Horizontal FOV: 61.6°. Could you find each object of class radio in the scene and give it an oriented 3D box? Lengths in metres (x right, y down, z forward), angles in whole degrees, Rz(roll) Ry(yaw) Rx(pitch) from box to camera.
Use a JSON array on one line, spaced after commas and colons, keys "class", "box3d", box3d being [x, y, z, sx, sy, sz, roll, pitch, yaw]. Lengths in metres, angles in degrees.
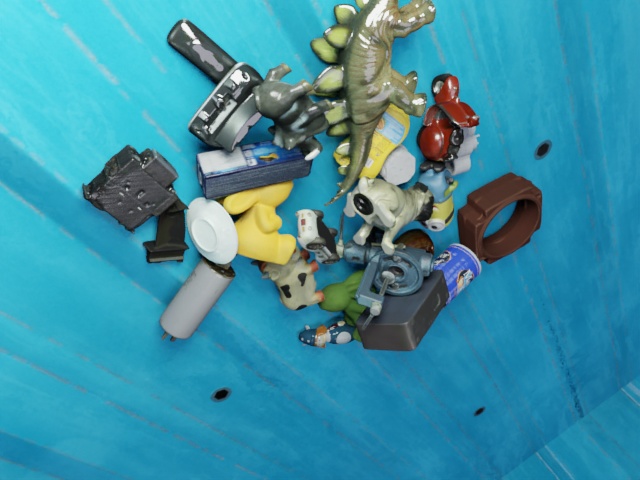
[{"class": "radio", "box3d": [0.188, 0.148, 1.184, 0.229, 0.131, 0.073, -44, 121, -45]}]

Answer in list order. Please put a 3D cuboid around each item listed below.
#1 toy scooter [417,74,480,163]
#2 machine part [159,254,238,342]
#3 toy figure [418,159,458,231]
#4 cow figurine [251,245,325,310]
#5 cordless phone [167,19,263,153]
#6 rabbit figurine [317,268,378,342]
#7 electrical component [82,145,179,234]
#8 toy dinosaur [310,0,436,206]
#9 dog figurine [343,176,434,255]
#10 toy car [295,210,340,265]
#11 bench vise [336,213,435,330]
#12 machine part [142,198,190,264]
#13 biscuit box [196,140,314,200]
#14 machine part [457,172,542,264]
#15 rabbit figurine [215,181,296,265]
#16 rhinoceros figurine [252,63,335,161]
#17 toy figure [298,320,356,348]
[{"class": "toy scooter", "box3d": [0.258, -0.224, 1.061, 0.075, 0.135, 0.183, -13, 131, -23]}, {"class": "machine part", "box3d": [-0.247, 0.114, 1.077, 0.079, 0.079, 0.243, 24, 111, -40]}, {"class": "toy figure", "box3d": [0.262, -0.099, 1.199, 0.089, 0.082, 0.179, -25, 130, -19]}, {"class": "cow figurine", "box3d": [-0.068, 0.075, 1.148, 0.127, 0.086, 0.194, -27, 135, -16]}, {"class": "cordless phone", "box3d": [-0.181, -0.241, 0.852, 0.184, 0.089, 0.146, 36, 103, -31]}, {"class": "rabbit figurine", "box3d": [0.080, 0.150, 1.267, 0.170, 0.121, 0.159, 23, 118, -24]}, {"class": "electrical component", "box3d": [-0.307, -0.090, 0.899, 0.134, 0.058, 0.114, -40, 136, 4]}, {"class": "toy dinosaur", "box3d": [0.081, -0.269, 0.929, 0.199, 0.105, 0.470, -1, 118, -5]}, {"class": "dog figurine", "box3d": [0.151, -0.087, 1.077, 0.190, 0.121, 0.172, -42, 143, -30]}, {"class": "toy car", "box3d": [-0.002, -0.003, 1.091, 0.056, 0.073, 0.201, -9, 161, 13]}, {"class": "bench vise", "box3d": [0.120, 0.065, 1.131, 0.224, 0.241, 0.128, 19, 131, 8]}, {"class": "machine part", "box3d": [-0.279, -0.013, 0.989, 0.084, 0.039, 0.138, 3, 124, -25]}, {"class": "biscuit box", "box3d": [-0.113, -0.131, 0.948, 0.203, 0.059, 0.062, -14, 149, -20]}, {"class": "machine part", "box3d": [0.451, -0.049, 1.340, 0.201, 0.087, 0.201, -27, 132, -8]}, {"class": "rabbit figurine", "box3d": [-0.118, -0.056, 1.015, 0.162, 0.122, 0.173, 19, 99, -28]}, {"class": "rhinoceros figurine", "box3d": [-0.037, -0.193, 0.853, 0.112, 0.073, 0.190, -49, 154, 2]}, {"class": "toy figure", "box3d": [0.023, 0.235, 1.341, 0.154, 0.058, 0.064, -6, 88, -23]}]
